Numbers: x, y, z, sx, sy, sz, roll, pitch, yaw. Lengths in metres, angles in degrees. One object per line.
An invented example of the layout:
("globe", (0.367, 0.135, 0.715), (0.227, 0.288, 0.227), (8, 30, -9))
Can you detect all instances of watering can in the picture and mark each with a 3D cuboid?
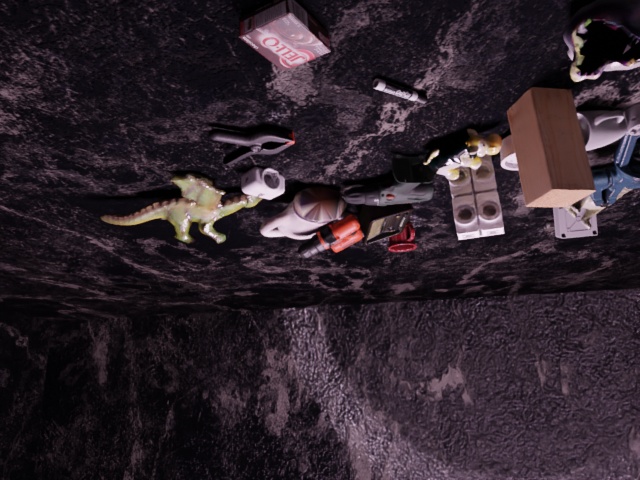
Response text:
("watering can", (0.004, -0.072, 1.433), (0.349, 0.105, 0.221), (-11, 165, -29))

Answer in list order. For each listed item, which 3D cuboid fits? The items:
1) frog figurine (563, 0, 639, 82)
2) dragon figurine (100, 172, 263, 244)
("frog figurine", (0.444, -0.308, 0.766), (0.162, 0.123, 0.135), (-35, 174, -37))
("dragon figurine", (-0.344, -0.100, 1.317), (0.410, 0.125, 0.237), (1, 145, -20))
